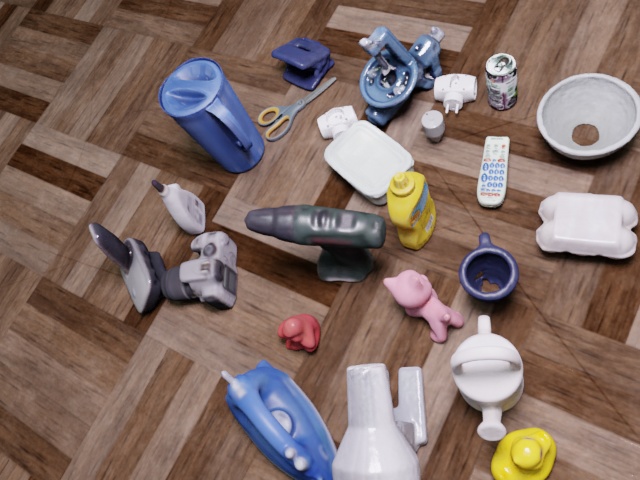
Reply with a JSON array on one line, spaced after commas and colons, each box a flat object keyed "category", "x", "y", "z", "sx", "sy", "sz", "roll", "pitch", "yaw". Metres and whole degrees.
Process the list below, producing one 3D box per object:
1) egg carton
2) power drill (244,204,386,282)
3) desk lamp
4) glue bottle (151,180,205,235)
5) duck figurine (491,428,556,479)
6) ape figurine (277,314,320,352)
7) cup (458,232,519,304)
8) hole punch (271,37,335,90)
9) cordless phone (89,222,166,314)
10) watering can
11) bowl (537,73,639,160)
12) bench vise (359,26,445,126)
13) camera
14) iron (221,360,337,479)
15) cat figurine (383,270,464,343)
[{"category": "egg carton", "x": 0.433, "y": -0.023, "z": 0.934, "sx": 0.150, "sy": 0.069, "sz": 0.107, "roll": 5, "pitch": 69, "yaw": 21}, {"category": "power drill", "x": 0.009, "y": 0.004, "z": 0.990, "sx": 0.229, "sy": 0.209, "sz": 0.075, "roll": -1, "pitch": 66, "yaw": 19}, {"category": "desk lamp", "x": 0.088, "y": 0.271, "z": 0.838, "sx": 0.117, "sy": 0.214, "sz": 0.203, "roll": -8, "pitch": 64, "yaw": 16}, {"category": "glue bottle", "x": -0.286, "y": -0.077, "z": 1.151, "sx": 0.037, "sy": 0.173, "sz": 0.078, "roll": -12, "pitch": 63, "yaw": 14}, {"category": "duck figurine", "x": 0.292, "y": 0.312, "z": 0.822, "sx": 0.104, "sy": 0.086, "sz": 0.077, "roll": -39, "pitch": 60, "yaw": -1}, {"category": "ape figurine", "x": -0.040, "y": 0.160, "z": 1.003, "sx": 0.076, "sy": 0.092, "sz": 0.077, "roll": -46, "pitch": 60, "yaw": -5}, {"category": "cup", "x": 0.276, "y": 0.055, "z": 0.939, "sx": 0.091, "sy": 0.095, "sz": 0.118, "roll": -8, "pitch": 64, "yaw": 16}, {"category": "hole punch", "x": -0.038, "y": -0.403, "z": 1.260, "sx": 0.108, "sy": 0.091, "sz": 0.101, "roll": 31, "pitch": 79, "yaw": 28}, {"category": "cordless phone", "x": -0.382, "y": 0.051, "z": 1.120, "sx": 0.094, "sy": 0.185, "sz": 0.147, "roll": -38, "pitch": 60, "yaw": 0}, {"category": "watering can", "x": 0.245, "y": 0.195, "z": 0.829, "sx": 0.101, "sy": 0.194, "sz": 0.172, "roll": -25, "pitch": 61, "yaw": 7}, {"category": "bowl", "x": 0.466, "y": -0.202, "z": 1.001, "sx": 0.167, "sy": 0.075, "sz": 0.167, "roll": -7, "pitch": 64, "yaw": 16}, {"category": "bench vise", "x": 0.144, "y": -0.351, "z": 1.098, "sx": 0.121, "sy": 0.220, "sz": 0.207, "roll": 24, "pitch": 76, "yaw": 27}, {"category": "camera", "x": -0.240, "y": 0.061, "z": 1.114, "sx": 0.136, "sy": 0.101, "sz": 0.143, "roll": -9, "pitch": 64, "yaw": 15}, {"category": "iron", "x": -0.063, "y": 0.304, "z": 0.917, "sx": 0.119, "sy": 0.142, "sz": 0.257, "roll": -46, "pitch": 60, "yaw": -4}, {"category": "cat figurine", "x": 0.169, "y": 0.099, "z": 0.943, "sx": 0.067, "sy": 0.118, "sz": 0.127, "roll": -46, "pitch": 60, "yaw": -4}]
